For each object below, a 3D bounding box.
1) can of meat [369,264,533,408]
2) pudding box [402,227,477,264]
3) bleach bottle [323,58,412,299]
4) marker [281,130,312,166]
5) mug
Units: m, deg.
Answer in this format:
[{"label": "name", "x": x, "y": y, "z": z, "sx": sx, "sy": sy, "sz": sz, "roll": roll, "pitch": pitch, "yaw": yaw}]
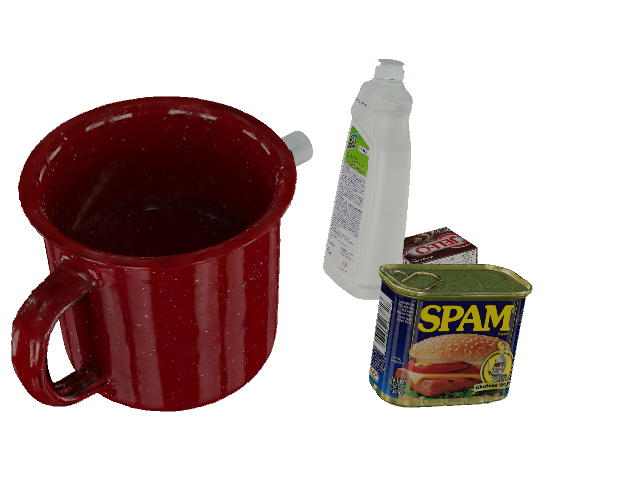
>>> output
[{"label": "can of meat", "x": 0.086, "y": 0.064, "z": 0.727, "sx": 0.102, "sy": 0.084, "sz": 0.057, "roll": 1, "pitch": 18, "yaw": -19}, {"label": "pudding box", "x": 0.166, "y": 0.022, "z": 1.603, "sx": 0.113, "sy": 0.039, "sz": 0.090, "roll": -16, "pitch": 26, "yaw": -20}, {"label": "bleach bottle", "x": 0.061, "y": -0.069, "z": 1.161, "sx": 0.068, "sy": 0.251, "sz": 0.103, "roll": -3, "pitch": 23, "yaw": -29}, {"label": "marker", "x": -0.054, "y": -0.030, "z": 0.597, "sx": 0.120, "sy": 0.020, "sz": 0.020, "roll": -30, "pitch": 17, "yaw": -31}, {"label": "mug", "x": -0.062, "y": 0.014, "z": 0.378, "sx": 0.093, "sy": 0.081, "sz": 0.117, "roll": 23, "pitch": 46, "yaw": 21}]
